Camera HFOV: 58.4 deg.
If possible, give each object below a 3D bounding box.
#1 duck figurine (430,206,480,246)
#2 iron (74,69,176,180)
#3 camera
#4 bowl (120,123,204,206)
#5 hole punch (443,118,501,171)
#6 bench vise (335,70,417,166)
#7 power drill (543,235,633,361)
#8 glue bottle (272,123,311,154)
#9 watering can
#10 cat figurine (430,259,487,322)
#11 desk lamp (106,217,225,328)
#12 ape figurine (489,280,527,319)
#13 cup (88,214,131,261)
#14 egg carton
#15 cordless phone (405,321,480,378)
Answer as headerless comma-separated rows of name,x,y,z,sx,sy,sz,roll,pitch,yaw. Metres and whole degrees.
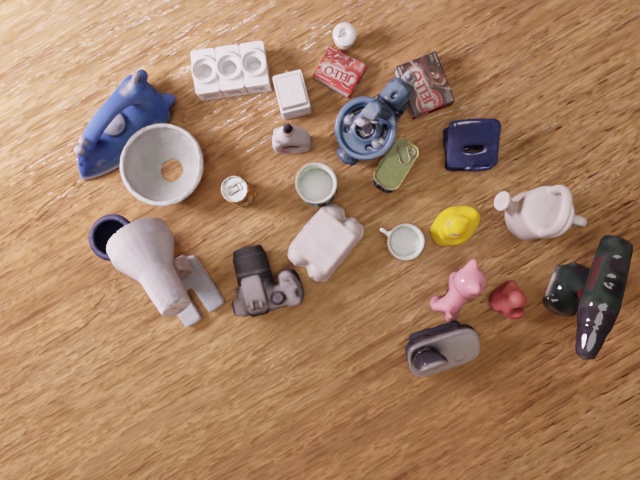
duck figurine,0.275,-0.030,1.144,0.104,0.086,0.077,-30,88,0
iron,-0.413,-0.225,1.135,0.118,0.141,0.258,40,89,2
camera,-0.114,0.077,1.140,0.143,0.101,0.137,-14,88,1
bowl,-0.312,-0.148,1.164,0.167,0.074,0.167,0,88,1
hole punch,0.306,-0.188,1.147,0.108,0.091,0.101,-3,88,1
bench vise,0.101,-0.250,1.088,0.121,0.219,0.207,23,89,2
power drill,0.500,0.105,1.074,0.075,0.208,0.230,21,88,2
glue bottle,-0.059,-0.201,1.112,0.078,0.173,0.037,-7,88,1
watering can,0.420,-0.051,1.088,0.173,0.194,0.101,-8,88,1
cat figurine,0.280,0.102,1.124,0.067,0.117,0.128,34,89,2
desk lamp,-0.288,0.066,1.087,0.118,0.213,0.203,-35,88,0
ape figurine,0.381,0.119,1.134,0.076,0.092,0.078,6,88,1
cup,-0.389,-0.001,1.150,0.117,0.095,0.092,9,88,1
egg carton,0.011,0.004,1.156,0.107,0.069,0.150,38,89,2
cordless phone,0.241,0.218,1.087,0.147,0.185,0.094,-21,87,0
